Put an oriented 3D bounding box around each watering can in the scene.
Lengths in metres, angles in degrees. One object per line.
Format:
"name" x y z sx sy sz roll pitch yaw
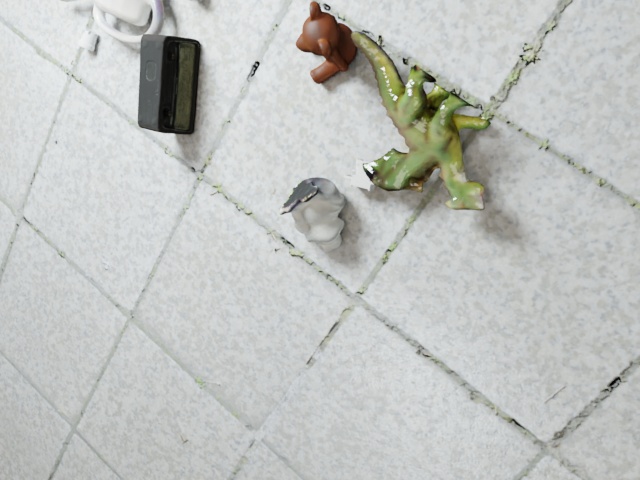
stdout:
"watering can" -0.509 -0.622 1.263 0.350 0.105 0.221 31 109 16

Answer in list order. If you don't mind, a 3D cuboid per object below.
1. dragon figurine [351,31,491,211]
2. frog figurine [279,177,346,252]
"dragon figurine" 0.171 -0.206 1.018 0.413 0.123 0.239 39 110 14
"frog figurine" 0.004 -0.058 1.151 0.136 0.125 0.157 -37 120 17
